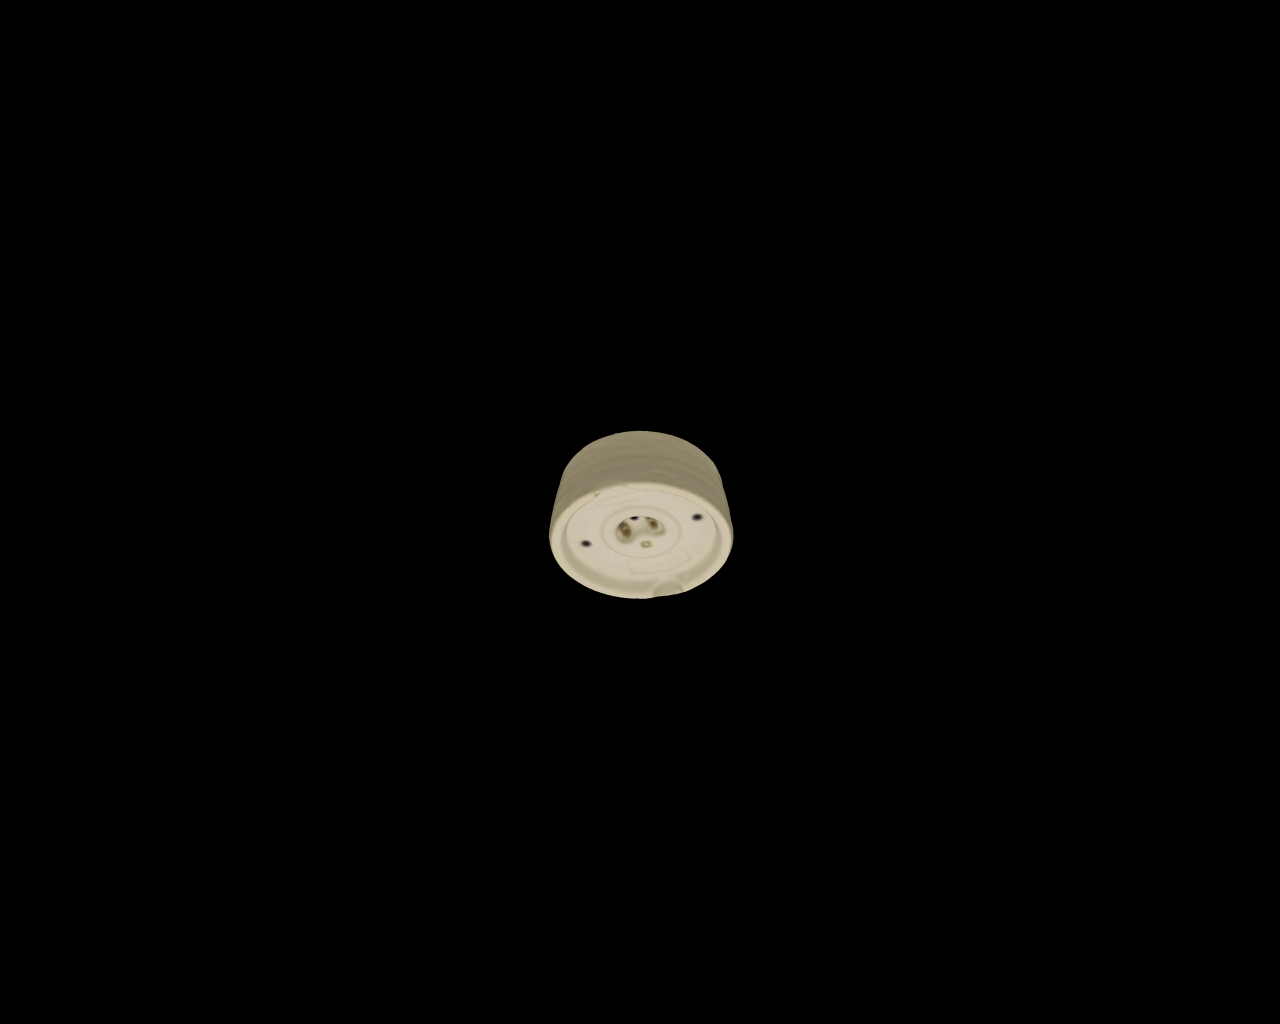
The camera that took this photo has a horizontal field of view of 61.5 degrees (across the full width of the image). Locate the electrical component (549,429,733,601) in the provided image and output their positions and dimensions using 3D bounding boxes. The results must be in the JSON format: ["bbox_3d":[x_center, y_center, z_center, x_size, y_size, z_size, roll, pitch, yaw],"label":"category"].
[{"bbox_3d":[0.001,-0.003,0.650,0.108,0.060,0.108,0,-42,0],"label":"electrical component"}]
